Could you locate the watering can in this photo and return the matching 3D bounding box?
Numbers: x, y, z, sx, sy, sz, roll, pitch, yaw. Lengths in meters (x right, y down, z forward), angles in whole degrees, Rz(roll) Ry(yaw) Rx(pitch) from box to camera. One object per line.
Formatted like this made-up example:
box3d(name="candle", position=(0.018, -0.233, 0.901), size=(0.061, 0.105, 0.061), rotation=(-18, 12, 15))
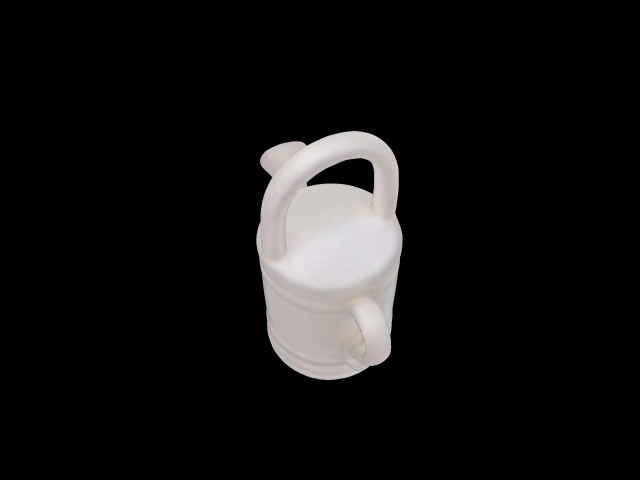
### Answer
box3d(name="watering can", position=(0.002, 0.002, 0.399), size=(0.101, 0.194, 0.172), rotation=(-37, 58, -27))
